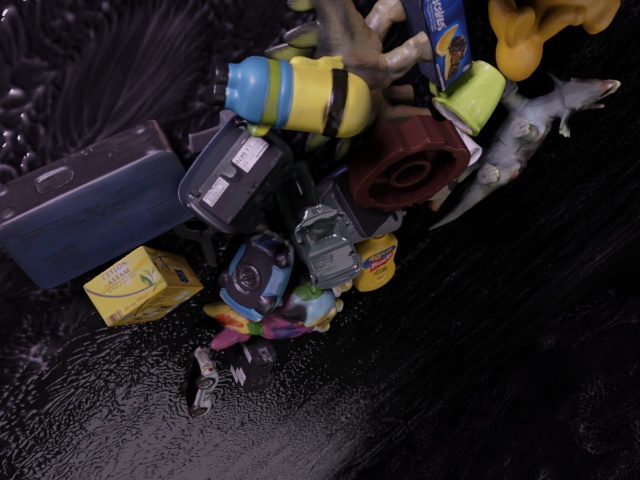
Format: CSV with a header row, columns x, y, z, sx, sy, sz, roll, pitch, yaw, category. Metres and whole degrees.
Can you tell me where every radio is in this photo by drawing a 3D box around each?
x,y,z,sx,sy,sz,roll,pitch,yaw,category
-0.270,-0.044,0.661,0.230,0.073,0.131,-29,146,-12,radio

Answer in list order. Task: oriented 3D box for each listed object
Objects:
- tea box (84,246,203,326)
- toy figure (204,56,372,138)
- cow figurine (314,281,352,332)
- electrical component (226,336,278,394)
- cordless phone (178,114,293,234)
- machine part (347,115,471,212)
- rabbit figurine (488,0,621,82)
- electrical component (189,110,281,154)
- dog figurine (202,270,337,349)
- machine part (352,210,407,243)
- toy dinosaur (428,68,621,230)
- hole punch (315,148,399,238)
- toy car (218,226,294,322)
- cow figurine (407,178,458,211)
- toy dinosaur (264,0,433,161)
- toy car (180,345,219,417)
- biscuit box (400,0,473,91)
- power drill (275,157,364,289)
x,y,z,sx,sy,sz,roll,pitch,yaw,category
-0.245,0.067,0.771,0.098,0.068,0.169,-35,172,-2,tea box
-0.032,-0.154,0.591,0.180,0.089,0.082,3,140,-22,toy figure
-0.004,0.124,1.124,0.098,0.068,0.167,3,131,-36,cow figurine
-0.142,0.242,1.103,0.058,0.115,0.134,-6,138,-31,electrical component
-0.088,-0.069,0.711,0.146,0.089,0.184,-53,164,-1,cordless phone
0.126,-0.109,0.786,0.179,0.056,0.179,-16,154,-8,machine part
0.326,-0.319,0.800,0.162,0.122,0.173,4,132,-38,rabbit figurine
-0.109,-0.135,0.712,0.119,0.048,0.074,-20,144,-25,electrical component
-0.100,0.135,0.997,0.219,0.108,0.191,-9,163,-29,dog figurine
0.060,-0.033,0.966,0.243,0.079,0.079,-16,143,-25,machine part
0.367,-0.176,1.032,0.192,0.131,0.404,-2,141,-40,toy dinosaur
0.052,-0.064,0.882,0.092,0.142,0.116,-20,-164,49,hole punch
-0.096,0.050,0.925,0.161,0.109,0.103,-65,163,16,toy car
0.184,-0.125,0.952,0.195,0.086,0.127,8,127,-50,cow figurine
0.038,-0.217,0.690,0.199,0.105,0.470,-30,143,-2,toy dinosaur
-0.248,0.296,1.113,0.056,0.074,0.201,-8,139,-30,toy car
0.155,-0.297,0.726,0.059,0.063,0.202,-38,148,2,biscuit box
-0.002,-0.002,0.789,0.086,0.207,0.231,-19,110,-1,power drill
